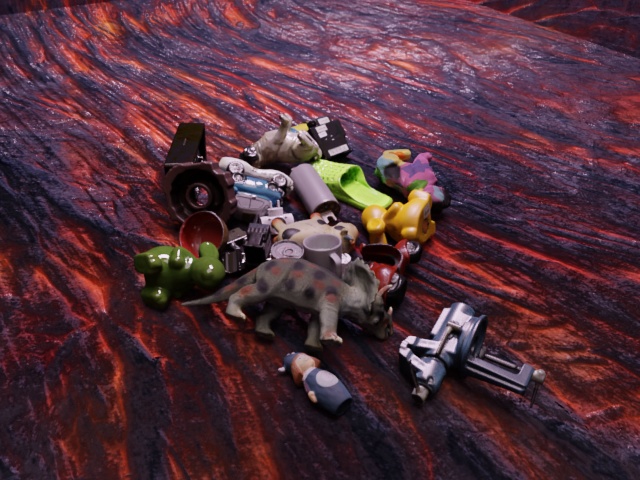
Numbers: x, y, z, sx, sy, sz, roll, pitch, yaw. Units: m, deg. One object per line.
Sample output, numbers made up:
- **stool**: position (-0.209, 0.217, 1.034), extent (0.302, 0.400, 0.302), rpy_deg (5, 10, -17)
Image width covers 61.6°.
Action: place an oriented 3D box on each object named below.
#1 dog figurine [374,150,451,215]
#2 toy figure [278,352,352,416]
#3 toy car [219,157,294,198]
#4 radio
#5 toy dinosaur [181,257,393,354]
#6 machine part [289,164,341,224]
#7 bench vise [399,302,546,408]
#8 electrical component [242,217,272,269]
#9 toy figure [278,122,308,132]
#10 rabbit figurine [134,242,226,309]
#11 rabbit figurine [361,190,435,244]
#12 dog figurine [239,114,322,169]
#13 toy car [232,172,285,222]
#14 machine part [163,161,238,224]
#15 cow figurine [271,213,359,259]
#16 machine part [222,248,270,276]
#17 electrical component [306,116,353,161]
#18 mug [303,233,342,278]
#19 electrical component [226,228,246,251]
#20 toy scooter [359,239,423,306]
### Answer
- **dog figurine**: position (0.239, -0.136, 1.400), extent (0.192, 0.108, 0.219), rpy_deg (5, 42, 0)
- **toy figure**: position (-0.010, 0.244, 0.948), extent (0.155, 0.057, 0.064), rpy_deg (35, 10, 35)
- **toy car**: position (-0.166, -0.156, 1.376), extent (0.202, 0.073, 0.056), rpy_deg (15, 59, -13)
- **radio**: position (-0.346, -0.201, 1.405), extent (0.073, 0.131, 0.230), rpy_deg (3, 39, -3)
- **toy dinosaur**: position (-0.045, 0.099, 1.027), extent (0.405, 0.131, 0.192), rpy_deg (17, 60, 5)
- **machine part**: position (-0.015, -0.120, 1.372), extent (0.079, 0.079, 0.243), rpy_deg (-12, 44, -19)
- **bench vise**: position (0.269, 0.217, 0.955), extent (0.241, 0.128, 0.224), rpy_deg (18, 39, 28)
- **electrical component**: position (-0.131, 0.001, 1.164), extent (0.048, 0.074, 0.119), rpy_deg (6, 39, 6)
- **toy figure**: position (-0.074, -0.304, 1.598), extent (0.180, 0.082, 0.089), rpy_deg (-26, 49, -29)
- **rabbit figurine**: position (-0.262, 0.070, 1.094), extent (0.170, 0.121, 0.159), rpy_deg (3, 14, 22)
- **rabbit figurine**: position (0.172, -0.035, 1.287), extent (0.173, 0.121, 0.162), rpy_deg (13, 48, 33)
- **dog figurine**: position (-0.112, -0.232, 1.488), extent (0.172, 0.190, 0.121), rpy_deg (45, 15, 5)
- **toy car**: position (-0.174, -0.094, 1.326), extent (0.162, 0.109, 0.103), rpy_deg (13, 61, -6)
- **machine part**: position (-0.278, -0.103, 1.260), extent (0.179, 0.179, 0.056), rpy_deg (11, 14, 9)
- **cow figurine**: position (-0.003, -0.004, 1.231), extent (0.195, 0.085, 0.127), rpy_deg (-8, 35, -18)
- **machine part**: position (-0.149, 0.048, 1.190), extent (0.139, 0.039, 0.084), rpy_deg (-3, 34, -6)
- **electrical component**: position (0.018, -0.293, 1.561), extent (0.115, 0.058, 0.134), rpy_deg (-23, 85, -34)
- **mug**: position (0.015, 0.053, 1.134), extent (0.081, 0.107, 0.110), rpy_deg (-22, 34, -30)
- **electrical component**: position (-0.202, -0.004, 1.261), extent (0.063, 0.021, 0.094), rpy_deg (-25, 46, -32)
- **toy scooter**: position (0.134, 0.059, 1.163), extent (0.135, 0.075, 0.184), rpy_deg (15, 50, 20)
